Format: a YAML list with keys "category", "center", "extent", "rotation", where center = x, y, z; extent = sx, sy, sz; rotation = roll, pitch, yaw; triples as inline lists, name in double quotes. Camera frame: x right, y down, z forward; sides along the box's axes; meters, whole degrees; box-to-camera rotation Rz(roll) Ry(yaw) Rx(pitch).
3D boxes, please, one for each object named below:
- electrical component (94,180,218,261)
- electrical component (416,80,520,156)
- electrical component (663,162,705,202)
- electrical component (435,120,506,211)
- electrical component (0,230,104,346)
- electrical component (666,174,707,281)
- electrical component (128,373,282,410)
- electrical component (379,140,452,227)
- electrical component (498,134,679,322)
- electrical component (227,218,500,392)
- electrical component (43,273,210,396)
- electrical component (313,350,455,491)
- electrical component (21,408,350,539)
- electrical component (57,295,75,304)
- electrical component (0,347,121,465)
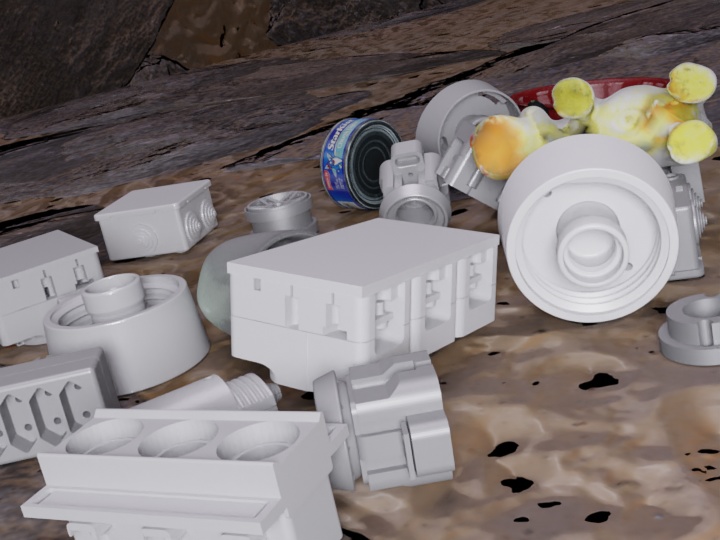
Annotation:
- category: "electrical component"
  center: [-0.193, -0.048, 1.036]
  extent: [0.100, 0.048, 0.099]
  rotation: [-7, 18, 16]
- category: "electrical component"
  center: [0.105, -0.130, 1.021]
  extent: [0.099, 0.099, 0.064]
  rotation: [-17, 24, -15]
- category: "electrical component"
  center: [0.232, -0.073, 0.841]
  extent: [0.064, 0.042, 0.081]
  rotation: [-9, 17, 15]
- category: "electrical component"
  center: [0.113, -0.076, 0.831]
  extent: [0.089, 0.055, 0.050]
  rotation: [27, 11, -14]
- category: "electrical component"
  center: [-0.302, 0.032, 0.843]
  extent: [0.186, 0.060, 0.105]
  rotation: [-21, 20, -27]
- category: "electrical component"
  center: [0.180, -0.027, 0.721]
  extent: [0.100, 0.048, 0.099]
  rotation: [-7, 18, 16]
- category: "electrical component"
  center: [-0.079, 0.079, 0.572]
  extent: [0.081, 0.043, 0.043]
  rotation: [-21, 19, -26]
- category: "electrical component"
  center: [0.045, -0.056, 0.871]
  extent: [0.058, 0.078, 0.057]
  rotation: [-9, 39, 10]
- category: "electrical component"
  center: [0.136, -0.020, 0.639]
  extent: [0.108, 0.108, 0.060]
  rotation: [-9, 24, 11]
- category: "electrical component"
  center: [0.006, 0.017, 0.619]
  extent: [0.089, 0.061, 0.150]
  rotation: [10, 17, 33]
- category: "electrical component"
  center: [-0.162, 0.037, 0.732]
  extent: [0.108, 0.060, 0.108]
  rotation: [-11, 17, 4]
- category: "electrical component"
  center: [0.010, 0.073, 0.510]
  extent: [0.057, 0.058, 0.078]
  rotation: [-10, 17, -2]
- category: "electrical component"
  center: [-0.073, 0.099, 0.472]
  extent: [0.121, 0.063, 0.079]
  rotation: [-3, 20, 27]
- category: "electrical component"
  center: [-0.197, 0.036, 0.797]
  extent: [0.046, 0.040, 0.040]
  rotation: [-13, 16, -21]
- category: "electrical component"
  center: [-0.190, 0.075, 0.652]
  extent: [0.083, 0.047, 0.075]
  rotation: [-12, 17, -1]
